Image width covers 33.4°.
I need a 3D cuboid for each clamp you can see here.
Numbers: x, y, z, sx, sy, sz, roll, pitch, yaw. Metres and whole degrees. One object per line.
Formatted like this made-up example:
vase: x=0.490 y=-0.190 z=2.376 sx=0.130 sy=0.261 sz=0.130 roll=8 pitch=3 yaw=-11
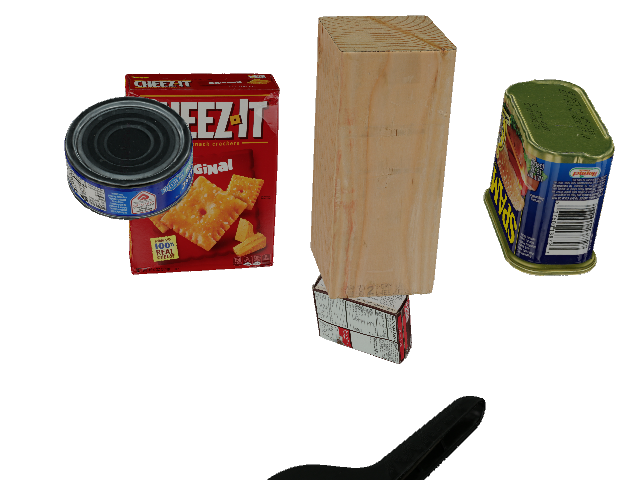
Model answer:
clamp: x=0.030 y=0.158 z=0.636 sx=0.210 sy=0.036 sz=0.164 roll=-6 pitch=30 yaw=-3

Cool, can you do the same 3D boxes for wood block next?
wood block: x=0.046 y=-0.066 z=0.850 sx=0.090 sy=0.206 sz=0.091 roll=-3 pitch=28 yaw=-10

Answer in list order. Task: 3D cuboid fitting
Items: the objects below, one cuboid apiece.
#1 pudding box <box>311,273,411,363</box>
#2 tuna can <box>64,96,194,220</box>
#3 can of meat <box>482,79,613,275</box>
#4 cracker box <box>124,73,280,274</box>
pudding box: x=0.049 y=0.089 z=1.246 sx=0.114 sy=0.090 sz=0.039 roll=15 pitch=48 yaw=22
tuna can: x=-0.128 y=-0.057 z=0.717 sx=0.086 sy=0.086 sz=0.034 roll=0 pitch=-39 yaw=-6
can of meat: x=0.141 y=-0.041 z=0.662 sx=0.057 sy=0.084 sz=0.102 roll=0 pitch=35 yaw=-5
cracker box: x=-0.131 y=-0.072 z=1.180 sx=0.164 sy=0.214 sz=0.072 roll=-2 pitch=24 yaw=-12
